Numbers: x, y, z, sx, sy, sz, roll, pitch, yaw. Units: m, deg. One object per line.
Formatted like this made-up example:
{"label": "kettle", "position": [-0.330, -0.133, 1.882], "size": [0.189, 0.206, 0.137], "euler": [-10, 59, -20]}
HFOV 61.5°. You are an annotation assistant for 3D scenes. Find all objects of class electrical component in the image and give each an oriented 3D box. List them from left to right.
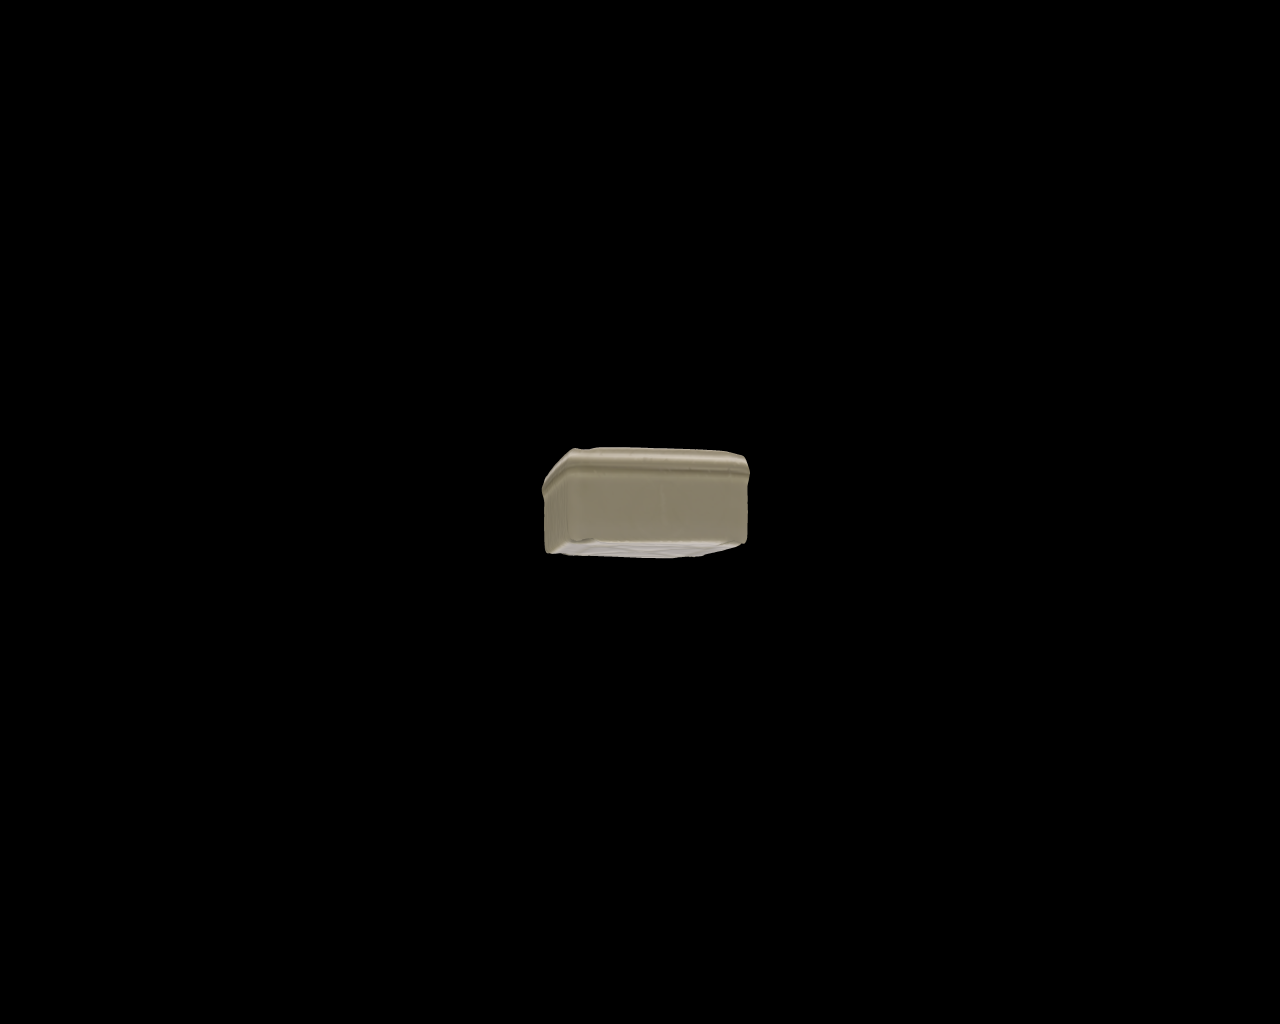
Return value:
{"label": "electrical component", "position": [0.001, -0.003, 0.650], "size": [0.109, 0.056, 0.108], "euler": [2, -7, -14]}
